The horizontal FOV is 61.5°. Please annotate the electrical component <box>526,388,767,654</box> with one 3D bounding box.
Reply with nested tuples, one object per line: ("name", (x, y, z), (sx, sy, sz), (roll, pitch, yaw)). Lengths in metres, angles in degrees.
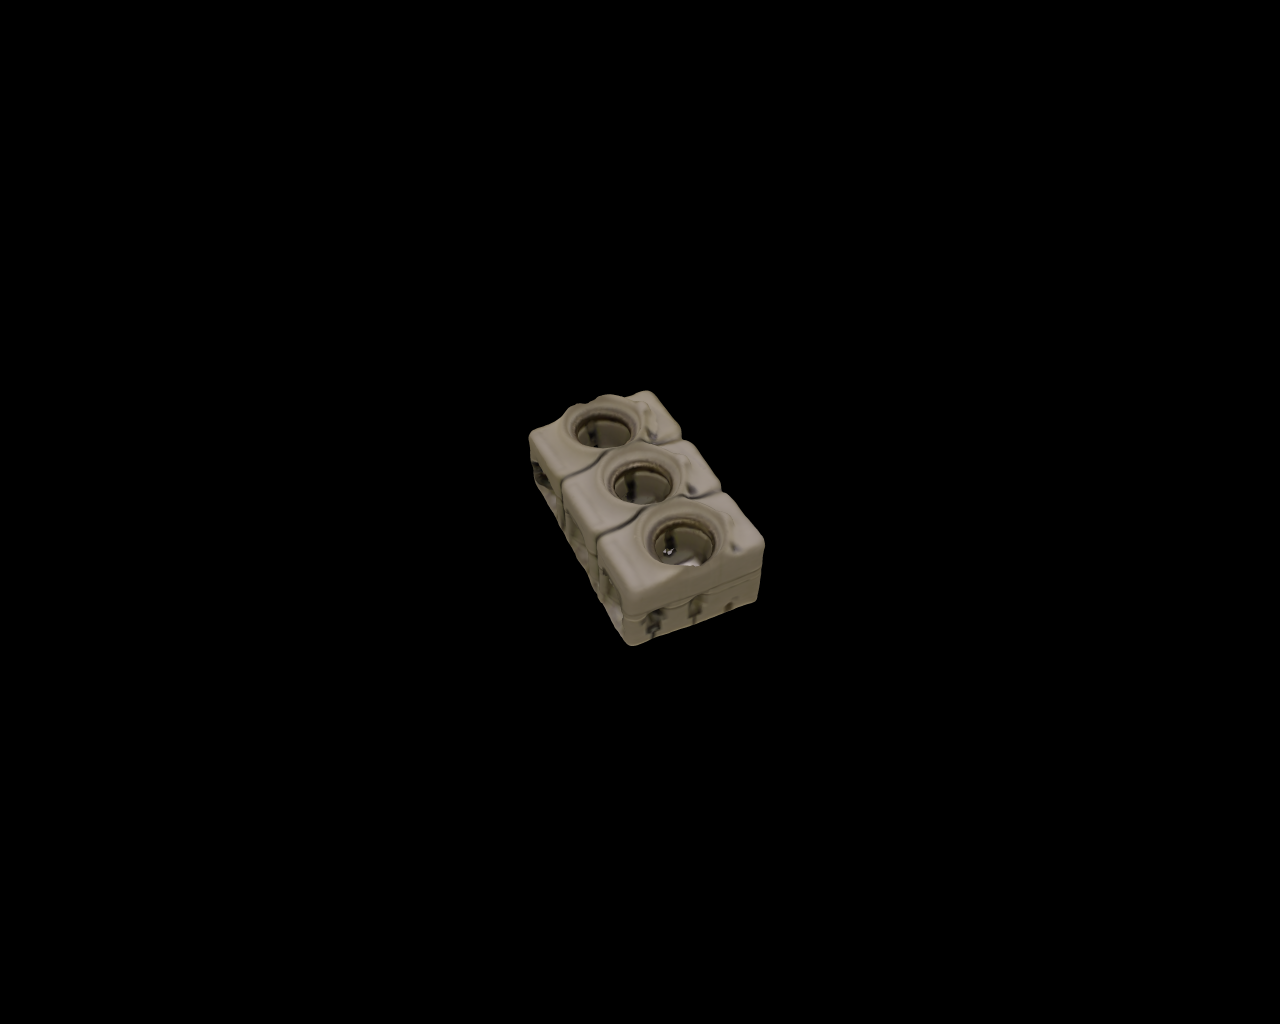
("electrical component", (0.001, -0.003, 0.650), (0.090, 0.061, 0.150), (-20, 50, -17))
